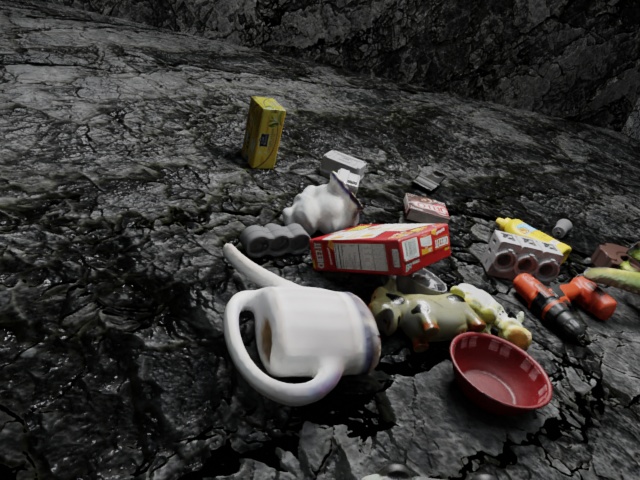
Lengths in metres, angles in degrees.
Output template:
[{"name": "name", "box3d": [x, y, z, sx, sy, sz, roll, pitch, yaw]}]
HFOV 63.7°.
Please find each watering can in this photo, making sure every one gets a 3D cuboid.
[{"name": "watering can", "box3d": [-0.039, 0.108, 0.789, 0.224, 0.102, 0.355, 6, 30, -21]}]

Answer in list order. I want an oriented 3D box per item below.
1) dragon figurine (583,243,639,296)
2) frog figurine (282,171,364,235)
[{"name": "dragon figurine", "box3d": [0.764, 0.127, 1.131, 0.413, 0.247, 0.119, -13, -29, -28]}, {"name": "frog figurine", "box3d": [0.003, -0.057, 1.126, 0.159, 0.138, 0.122, -35, -7, 0]}]
